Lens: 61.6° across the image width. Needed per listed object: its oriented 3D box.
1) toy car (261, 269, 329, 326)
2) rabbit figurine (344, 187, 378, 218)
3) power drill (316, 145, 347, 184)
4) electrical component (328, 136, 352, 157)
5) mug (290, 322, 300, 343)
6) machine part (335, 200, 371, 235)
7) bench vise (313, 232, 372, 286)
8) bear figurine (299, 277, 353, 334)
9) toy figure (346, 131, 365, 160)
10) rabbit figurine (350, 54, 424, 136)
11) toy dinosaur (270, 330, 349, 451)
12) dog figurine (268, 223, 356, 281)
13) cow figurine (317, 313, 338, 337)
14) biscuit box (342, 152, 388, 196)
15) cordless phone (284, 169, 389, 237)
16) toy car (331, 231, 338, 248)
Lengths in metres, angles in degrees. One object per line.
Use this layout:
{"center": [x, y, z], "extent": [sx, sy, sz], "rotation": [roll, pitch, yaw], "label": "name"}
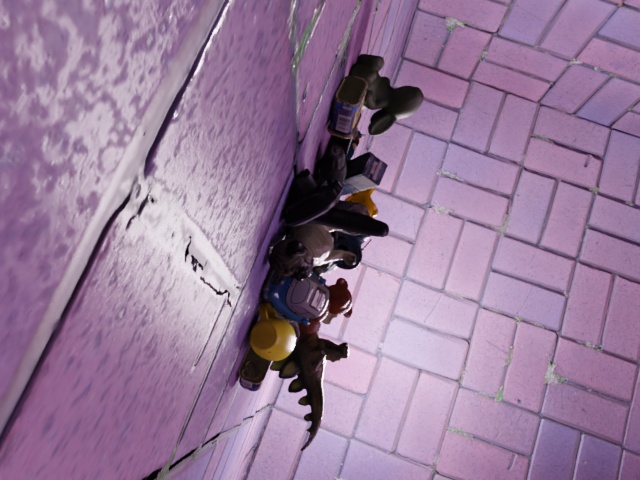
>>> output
{"center": [-0.035, 0.104, 1.060], "extent": [0.161, 0.103, 0.109], "rotation": [42, 66, -51], "label": "toy car"}
{"center": [0.122, -0.097, 1.546], "extent": [0.173, 0.122, 0.162], "rotation": [65, 34, -88], "label": "rabbit figurine"}
{"center": [0.000, -0.086, 1.177], "extent": [0.232, 0.086, 0.207], "rotation": [105, -2, -82], "label": "power drill"}
{"center": [0.046, -0.221, 1.274], "extent": [0.075, 0.048, 0.119], "rotation": [-42, 153, -83], "label": "electrical component"}
{"center": [-0.093, 0.202, 1.243], "extent": [0.107, 0.081, 0.109], "rotation": [-103, -155, -66], "label": "mug"}
{"center": [0.046, -0.061, 1.319], "extent": [0.243, 0.079, 0.079], "rotation": [19, -92, 59], "label": "machine part"}
{"center": [0.037, 0.049, 1.501], "extent": [0.224, 0.129, 0.240], "rotation": [-31, -173, 40], "label": "bench vise"}
{"center": [0.015, 0.158, 1.328], "extent": [0.132, 0.196, 0.120], "rotation": [-10, -94, 61], "label": "bear figurine"}
{"center": [0.075, -0.253, 1.415], "extent": [0.154, 0.064, 0.057], "rotation": [-65, 161, -44], "label": "toy figure"}
{"center": [0.142, -0.314, 1.208], "extent": [0.121, 0.170, 0.159], "rotation": [-64, 172, -57], "label": "rabbit figurine"}
{"center": [-0.034, 0.286, 1.382], "extent": [0.105, 0.199, 0.472], "rotation": [105, -26, -53], "label": "toy dinosaur"}
{"center": [-0.047, 0.012, 1.011], "extent": [0.190, 0.172, 0.121], "rotation": [-14, 93, -44], "label": "dog figurine"}
{"center": [-0.035, 0.215, 1.539], "extent": [0.086, 0.195, 0.127], "rotation": [26, -64, 57], "label": "cow figurine"}
{"center": [0.076, -0.153, 1.303], "extent": [0.203, 0.059, 0.063], "rotation": [-8, -125, 60], "label": "biscuit box"}
{"center": [0.038, -0.056, 0.962], "extent": [0.146, 0.184, 0.088], "rotation": [-59, 164, -70], "label": "cordless phone"}
{"center": [-0.003, -0.004, 1.368], "extent": [0.202, 0.089, 0.053], "rotation": [-57, 148, -78], "label": "toy car"}
